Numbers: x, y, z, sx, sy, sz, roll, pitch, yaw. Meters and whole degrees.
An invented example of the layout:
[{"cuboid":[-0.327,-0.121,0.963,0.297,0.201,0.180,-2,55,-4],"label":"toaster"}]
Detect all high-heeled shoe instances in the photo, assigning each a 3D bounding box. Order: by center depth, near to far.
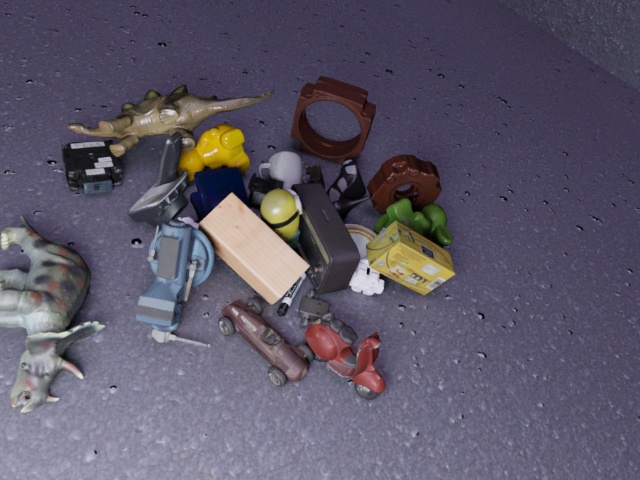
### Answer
[{"cuboid":[0.041,-0.121,1.345,0.145,0.086,0.249,-20,30,3],"label":"high-heeled shoe"}]

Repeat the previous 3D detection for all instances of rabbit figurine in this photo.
[{"cuboid":[0.243,-0.034,1.262,0.170,0.121,0.159,-22,63,-32],"label":"rabbit figurine"},{"cuboid":[-0.278,-0.210,1.283,0.173,0.121,0.162,-39,62,-21],"label":"rabbit figurine"}]

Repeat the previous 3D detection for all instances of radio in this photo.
[{"cuboid":[-0.002,-0.003,1.144,0.073,0.131,0.230,-7,49,-23],"label":"radio"}]

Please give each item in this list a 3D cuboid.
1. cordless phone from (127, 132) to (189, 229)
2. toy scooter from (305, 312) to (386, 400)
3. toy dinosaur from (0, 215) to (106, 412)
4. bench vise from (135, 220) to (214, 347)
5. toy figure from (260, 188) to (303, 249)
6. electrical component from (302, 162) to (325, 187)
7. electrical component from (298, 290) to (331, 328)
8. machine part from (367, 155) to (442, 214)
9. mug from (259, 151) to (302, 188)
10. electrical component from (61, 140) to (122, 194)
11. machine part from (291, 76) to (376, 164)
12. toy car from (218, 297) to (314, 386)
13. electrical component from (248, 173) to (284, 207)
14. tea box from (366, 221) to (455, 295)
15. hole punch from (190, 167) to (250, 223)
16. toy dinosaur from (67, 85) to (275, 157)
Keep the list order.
[{"cuboid":[-0.330,-0.127,1.126,0.089,0.184,0.146,27,44,3],"label":"cordless phone"},{"cuboid":[0.052,0.192,0.962,0.184,0.135,0.075,39,49,23],"label":"toy scooter"},{"cuboid":[-0.466,0.081,0.928,0.192,0.131,0.405,13,38,-23],"label":"toy dinosaur"},{"cuboid":[-0.254,0.065,0.988,0.129,0.223,0.241,-1,11,3],"label":"bench vise"},{"cuboid":[-0.082,-0.026,1.107,0.082,0.180,0.089,26,46,12],"label":"toy figure"},{"cuboid":[-0.016,-0.147,1.330,0.045,0.078,0.102,-6,49,9],"label":"electrical component"},{"cuboid":[-0.010,0.140,1.075,0.063,0.021,0.094,14,42,-4],"label":"electrical component"},{"cuboid":[0.206,-0.124,1.306,0.179,0.179,0.056,3,49,-15],"label":"machine part"},{"cuboid":[-0.092,-0.152,1.305,0.109,0.080,0.107,3,54,-20],"label":"mug"},{"cuboid":[-0.506,-0.160,1.194,0.115,0.058,0.134,-10,50,-24],"label":"electrical component"},{"cuboid":[0.033,-0.310,1.415,0.201,0.200,0.087,20,46,2],"label":"machine part"},{"cuboid":[-0.101,0.179,0.986,0.202,0.053,0.089,41,51,21],"label":"toy car"},{"cuboid":[-0.110,-0.101,1.250,0.119,0.074,0.048,13,44,1],"label":"electrical component"},{"cuboid":[0.192,0.041,1.144,0.169,0.098,0.068,30,37,-28],"label":"tea box"},{"cuboid":[-0.223,-0.097,1.203,0.142,0.092,0.116,-11,54,-32],"label":"hole punch"},{"cuboid":[-0.336,-0.289,1.237,0.472,0.104,0.199,-6,38,-4],"label":"toy dinosaur"}]
